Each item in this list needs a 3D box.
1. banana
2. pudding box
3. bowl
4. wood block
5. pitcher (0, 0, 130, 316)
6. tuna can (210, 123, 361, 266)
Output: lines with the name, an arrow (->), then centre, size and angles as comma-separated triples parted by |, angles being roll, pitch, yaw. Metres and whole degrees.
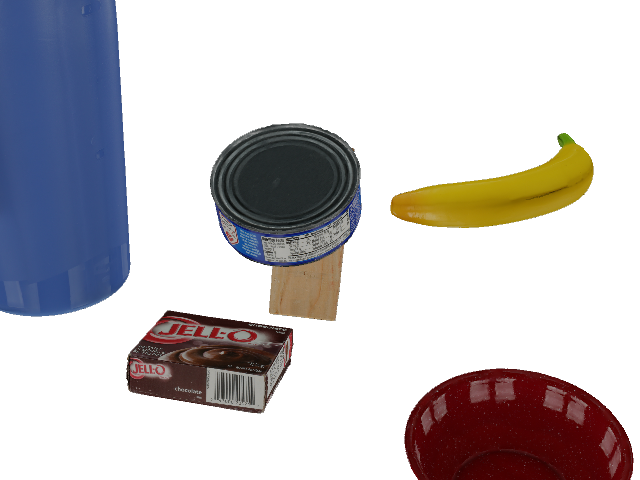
banana -> 0.146, -0.039, 0.813 | 0.197, 0.037, 0.070 | -19, 25, -33
pudding box -> -0.086, 0.095, 0.852 | 0.113, 0.039, 0.090 | 9, 22, 10
bowl -> 0.141, 0.166, 0.778 | 0.162, 0.055, 0.162 | -1, 35, 0
wood block -> -0.012, -0.013, 1.367 | 0.090, 0.206, 0.090 | 6, 25, 1
pitcher -> -0.197, -0.073, 0.693 | 0.149, 0.243, 0.145 | -5, 27, -6
tuna can -> -0.019, -0.026, 0.615 | 0.086, 0.086, 0.034 | 0, -41, 6
